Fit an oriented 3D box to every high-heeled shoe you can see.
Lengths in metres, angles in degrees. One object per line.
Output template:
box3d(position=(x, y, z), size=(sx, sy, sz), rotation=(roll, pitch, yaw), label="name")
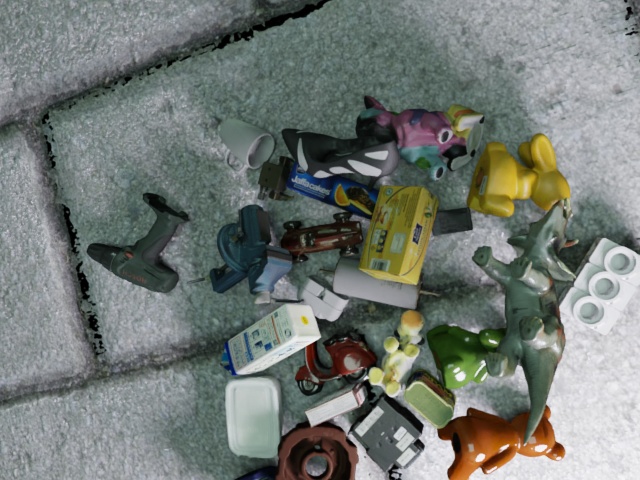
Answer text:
box3d(position=(0.030, -0.180, 1.000), size=(0.249, 0.145, 0.086), rotation=(31, 56, 12), label="high-heeled shoe")

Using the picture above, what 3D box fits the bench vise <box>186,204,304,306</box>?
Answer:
box3d(position=(-0.159, 0.054, 1.111), size=(0.240, 0.129, 0.223), rotation=(-33, 67, 36), label="bench vise")

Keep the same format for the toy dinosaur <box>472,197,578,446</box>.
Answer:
box3d(position=(0.362, 0.130, 0.908), size=(0.131, 0.192, 0.404), rotation=(-15, 65, 50), label="toy dinosaur")

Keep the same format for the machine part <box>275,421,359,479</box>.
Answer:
box3d(position=(-0.008, 0.453, 1.085), size=(0.179, 0.056, 0.179), rotation=(0, 88, -8), label="machine part")

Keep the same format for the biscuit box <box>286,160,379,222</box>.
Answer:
box3d(position=(0.035, -0.097, 1.080), size=(0.203, 0.059, 0.062), rotation=(21, 90, 8), label="biscuit box")

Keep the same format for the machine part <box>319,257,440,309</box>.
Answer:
box3d(position=(0.115, 0.084, 1.063), size=(0.243, 0.079, 0.079), rotation=(12, 94, 16), label="machine part")

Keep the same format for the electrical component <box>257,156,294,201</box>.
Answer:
box3d(position=(-0.088, -0.128, 1.138), size=(0.078, 0.045, 0.102), rotation=(13, 92, 40), label="electrical component")

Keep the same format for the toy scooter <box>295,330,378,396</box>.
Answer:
box3d(position=(0.021, 0.233, 1.095), size=(0.184, 0.075, 0.135), rotation=(-20, 84, 19), label="toy scooter")

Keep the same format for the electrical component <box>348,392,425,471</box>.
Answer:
box3d(position=(0.140, 0.387, 1.070), size=(0.134, 0.058, 0.115), rotation=(43, 103, 11), label="electrical component")

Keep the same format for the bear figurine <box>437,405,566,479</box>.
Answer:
box3d(position=(0.336, 0.372, 1.000), size=(0.196, 0.131, 0.120), rotation=(-2, 53, -13), label="bear figurine")

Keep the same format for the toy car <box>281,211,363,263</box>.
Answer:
box3d(position=(-0.002, -0.003, 1.077), size=(0.202, 0.053, 0.089), rotation=(-8, 89, 42), label="toy car")

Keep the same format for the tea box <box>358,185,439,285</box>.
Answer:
box3d(position=(0.145, -0.011, 0.990), size=(0.098, 0.068, 0.169), rotation=(9, 76, 41), label="tea box")

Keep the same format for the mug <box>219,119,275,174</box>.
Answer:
box3d(position=(-0.166, -0.202, 1.145), size=(0.107, 0.080, 0.109), rotation=(38, 105, 24), label="mug")

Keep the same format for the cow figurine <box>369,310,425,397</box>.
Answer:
box3d(position=(0.162, 0.221, 1.052), size=(0.068, 0.098, 0.167), rotation=(25, 80, 23), label="cow figurine")

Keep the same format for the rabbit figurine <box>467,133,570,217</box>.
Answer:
box3d(position=(0.375, -0.108, 0.987), size=(0.173, 0.122, 0.162), rotation=(14, 85, 1), label="rabbit figurine")

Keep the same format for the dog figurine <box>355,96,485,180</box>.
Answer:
box3d(position=(0.177, -0.214, 1.031), size=(0.219, 0.191, 0.108), rotation=(34, 139, 36), label="dog figurine")

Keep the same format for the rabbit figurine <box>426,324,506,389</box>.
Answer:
box3d(position=(0.297, 0.198, 0.990), size=(0.170, 0.159, 0.121), rotation=(-16, 76, 0), label="rabbit figurine")

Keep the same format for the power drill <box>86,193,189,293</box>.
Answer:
box3d(position=(-0.402, 0.000, 1.208), size=(0.232, 0.086, 0.207), rotation=(31, 95, 12), label="power drill")

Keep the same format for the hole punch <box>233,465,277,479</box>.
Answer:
box3d(position=(-0.139, 0.517, 1.117), size=(0.142, 0.116, 0.092), rotation=(-33, 89, 15), label="hole punch")

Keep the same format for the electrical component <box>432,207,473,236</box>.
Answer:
box3d(position=(0.231, -0.033, 1.032), size=(0.119, 0.075, 0.047), rotation=(-9, 88, 11), label="electrical component")
